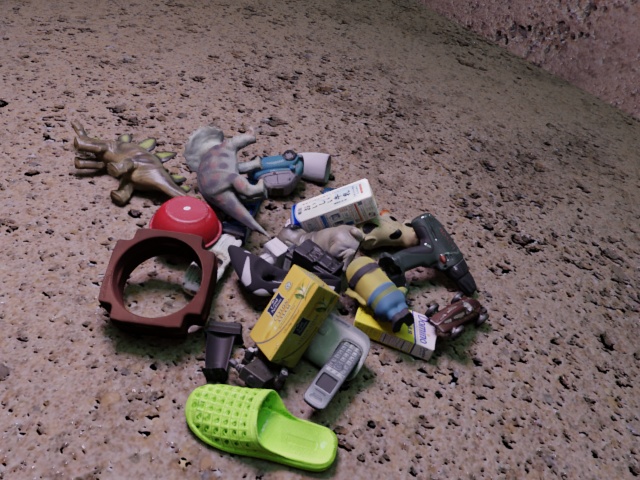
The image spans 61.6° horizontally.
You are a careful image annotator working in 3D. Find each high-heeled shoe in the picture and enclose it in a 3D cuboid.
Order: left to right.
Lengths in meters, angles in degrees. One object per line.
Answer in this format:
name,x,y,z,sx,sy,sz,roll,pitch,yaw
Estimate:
high-heeled shoe,-0.076,0.062,1.126,0.249,0.145,0.086,43,23,4

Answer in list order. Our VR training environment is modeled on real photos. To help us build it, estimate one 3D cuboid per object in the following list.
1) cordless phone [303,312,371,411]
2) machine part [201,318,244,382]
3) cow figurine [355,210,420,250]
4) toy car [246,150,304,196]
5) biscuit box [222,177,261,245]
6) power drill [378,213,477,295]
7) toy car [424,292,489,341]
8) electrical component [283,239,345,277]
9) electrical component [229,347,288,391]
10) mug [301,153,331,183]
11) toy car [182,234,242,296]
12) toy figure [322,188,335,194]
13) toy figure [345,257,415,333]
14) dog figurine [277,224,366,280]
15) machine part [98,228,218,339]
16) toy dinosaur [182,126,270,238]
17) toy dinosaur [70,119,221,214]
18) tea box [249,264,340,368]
cordless phone,-0.001,0.232,1.033,0.147,0.088,0.184,29,47,16
machine part,-0.191,0.208,1.035,0.084,0.039,0.139,15,38,-8
cow figurine,0.179,-0.017,1.369,0.195,0.085,0.127,-6,38,-26
toy car,-0.115,-0.171,1.446,0.162,0.109,0.103,-8,62,-12
biscuit box,-0.191,-0.076,1.342,0.063,0.059,0.203,13,40,-2
power drill,0.254,0.062,1.272,0.207,0.086,0.232,-26,88,-21
toy car,0.307,0.163,1.190,0.089,0.053,0.202,46,29,26
electrical component,-0.021,0.067,1.188,0.134,0.114,0.058,34,42,18
electrical component,-0.110,0.241,1.003,0.102,0.045,0.078,32,11,24
mug,-0.025,-0.219,1.543,0.107,0.080,0.109,10,44,7
toy car,-0.236,0.050,1.188,0.074,0.056,0.202,19,41,5
toy figure,0.078,-0.095,1.451,0.155,0.057,0.064,20,79,4
toy figure,0.126,0.109,1.132,0.082,0.089,0.180,-6,38,-36
dog figurine,-0.005,-0.001,1.235,0.191,0.172,0.121,30,31,7
machine part,-0.311,0.086,1.056,0.201,0.087,0.201,7,63,0
toy dinosaur,-0.230,-0.148,1.292,0.192,0.131,0.405,-13,45,0
toy dinosaur,-0.451,-0.178,1.351,0.472,0.105,0.198,37,41,14
tea box,-0.050,0.145,1.030,0.068,0.169,0.098,29,3,-41
